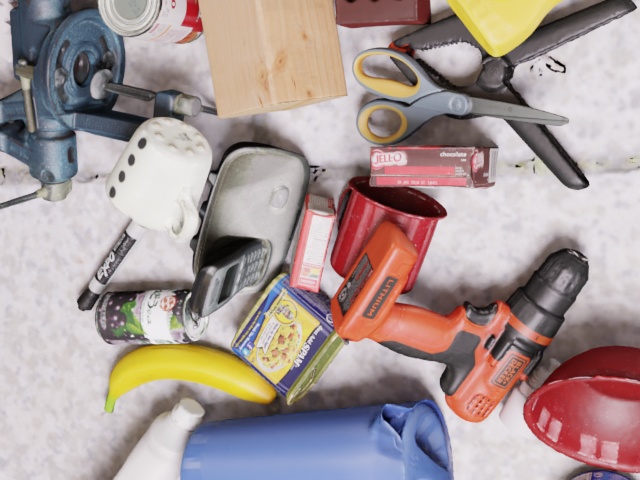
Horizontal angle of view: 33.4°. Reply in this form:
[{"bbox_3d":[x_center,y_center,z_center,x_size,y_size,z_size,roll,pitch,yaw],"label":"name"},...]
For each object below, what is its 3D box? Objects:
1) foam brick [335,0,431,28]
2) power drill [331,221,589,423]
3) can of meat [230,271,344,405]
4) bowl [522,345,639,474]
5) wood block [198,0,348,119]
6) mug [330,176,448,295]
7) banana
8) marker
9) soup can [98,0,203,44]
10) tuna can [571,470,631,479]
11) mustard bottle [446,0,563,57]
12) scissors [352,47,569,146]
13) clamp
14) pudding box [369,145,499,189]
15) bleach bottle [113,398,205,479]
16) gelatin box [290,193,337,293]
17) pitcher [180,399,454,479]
[{"bbox_3d":[0.056,-0.219,0.954,0.078,0.051,0.053,1,97,21],"label":"foam brick"},{"bbox_3d":[0.119,0.057,0.919,0.187,0.057,0.184,27,107,-19],"label":"power drill"},{"bbox_3d":[-0.027,0.092,1.024,0.084,0.057,0.102,40,108,14],"label":"can of meat"},{"bbox_3d":[0.255,0.136,0.896,0.162,0.055,0.162,13,146,9],"label":"bowl"},{"bbox_3d":[-0.050,-0.221,0.960,0.091,0.090,0.206,-5,96,50],"label":"wood block"},{"bbox_3d":[0.051,-0.008,0.971,0.117,0.093,0.081,38,117,45],"label":"mug"},{"bbox_3d":[-0.139,0.137,1.086,0.198,0.037,0.069,-6,113,23],"label":"banana"},{"bbox_3d":[-0.217,0.028,1.108,0.020,0.020,0.121,42,109,11],"label":"marker"},{"bbox_3d":[-0.155,-0.222,1.007,0.069,0.102,0.068,3,97,21],"label":"soup can"},{"bbox_3d":[0.250,0.247,0.942,0.086,0.033,0.086,7,111,19],"label":"tuna can"},{"bbox_3d":[0.194,-0.244,0.880,0.191,0.058,0.096,-36,76,5],"label":"mustard bottle"},{"bbox_3d":[0.110,-0.104,0.933,0.202,0.016,0.096,29,117,21],"label":"scissors"},{"bbox_3d":[0.163,-0.154,0.928,0.210,0.036,0.165,24,104,19],"label":"clamp"},{"bbox_3d":[0.101,-0.064,0.923,0.090,0.113,0.039,3,93,20],"label":"pudding box"},{"bbox_3d":[-0.192,0.266,1.084,0.068,0.102,0.251,35,109,7],"label":"bleach bottle"},{"bbox_3d":[-0.006,0.001,0.986,0.030,0.089,0.073,12,102,-3],"label":"gelatin box"},{"bbox_3d":[-0.001,0.229,1.003,0.243,0.144,0.149,-7,82,25],"label":"pitcher"}]
